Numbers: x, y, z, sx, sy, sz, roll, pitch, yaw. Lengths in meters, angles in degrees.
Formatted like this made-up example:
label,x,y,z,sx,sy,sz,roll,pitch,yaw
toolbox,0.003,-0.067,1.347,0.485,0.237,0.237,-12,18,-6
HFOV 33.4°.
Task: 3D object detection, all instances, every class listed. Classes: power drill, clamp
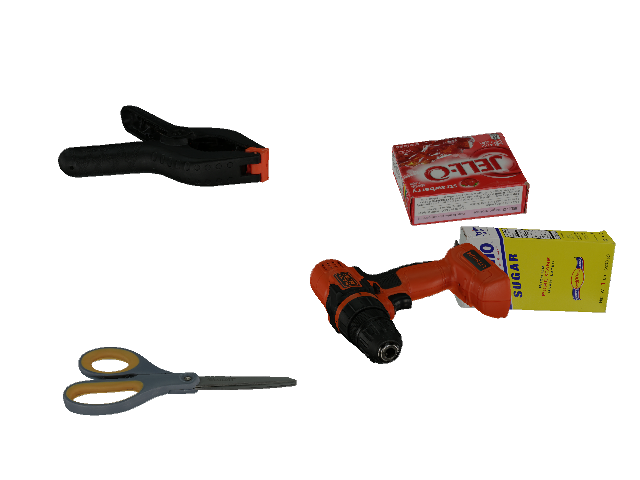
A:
label,x,y,z,sx,sy,sz,roll,pitch,yaw
power drill,0.099,0.061,1.110,0.187,0.057,0.185,-8,27,-18
clamp,-0.129,-0.072,0.895,0.172,0.039,0.120,13,37,26

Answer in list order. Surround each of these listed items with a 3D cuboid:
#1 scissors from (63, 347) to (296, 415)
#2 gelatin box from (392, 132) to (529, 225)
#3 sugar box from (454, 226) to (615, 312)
label,x,y,z,sx,sy,sz,roll,pitch,yaw
scissors,-0.131,0.118,0.961,0.201,0.016,0.096,-8,31,-18
gelatin box,0.103,-0.047,0.799,0.089,0.030,0.073,-7,37,-3
sugar box,0.251,0.035,1.261,0.176,0.093,0.048,1,20,-3
